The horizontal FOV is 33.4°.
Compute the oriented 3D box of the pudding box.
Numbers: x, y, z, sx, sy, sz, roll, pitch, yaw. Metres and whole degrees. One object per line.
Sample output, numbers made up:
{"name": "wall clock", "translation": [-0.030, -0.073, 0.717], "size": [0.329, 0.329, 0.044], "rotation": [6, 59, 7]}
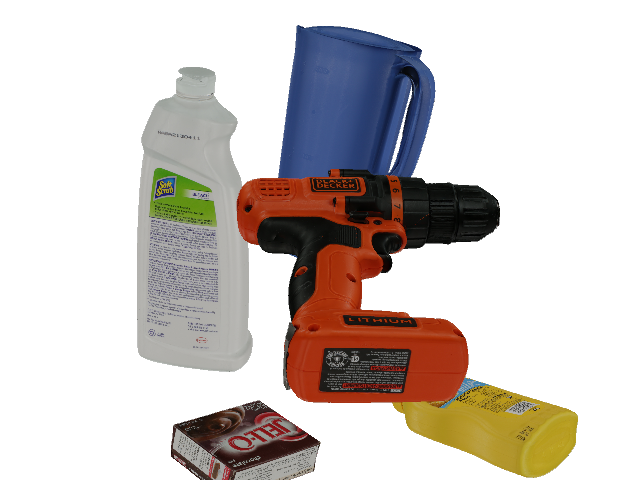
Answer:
{"name": "pudding box", "translation": [-0.071, 0.196, 1.005], "size": [0.113, 0.039, 0.090], "rotation": [-11, 28, -44]}

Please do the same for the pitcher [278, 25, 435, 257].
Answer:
{"name": "pitcher", "translation": [0.027, -0.099, 1.128], "size": [0.145, 0.243, 0.149], "rotation": [9, 16, -5]}

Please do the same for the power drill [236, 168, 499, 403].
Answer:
{"name": "power drill", "translation": [0.040, 0.021, 0.685], "size": [0.184, 0.057, 0.187], "rotation": [-1, 35, -6]}

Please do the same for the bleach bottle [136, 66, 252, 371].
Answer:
{"name": "bleach bottle", "translation": [-0.101, -0.017, 0.889], "size": [0.102, 0.251, 0.068], "rotation": [7, 23, 4]}

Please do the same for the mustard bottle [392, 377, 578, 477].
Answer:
{"name": "mustard bottle", "translation": [0.138, 0.165, 1.014], "size": [0.192, 0.058, 0.096], "rotation": [15, 22, 41]}
